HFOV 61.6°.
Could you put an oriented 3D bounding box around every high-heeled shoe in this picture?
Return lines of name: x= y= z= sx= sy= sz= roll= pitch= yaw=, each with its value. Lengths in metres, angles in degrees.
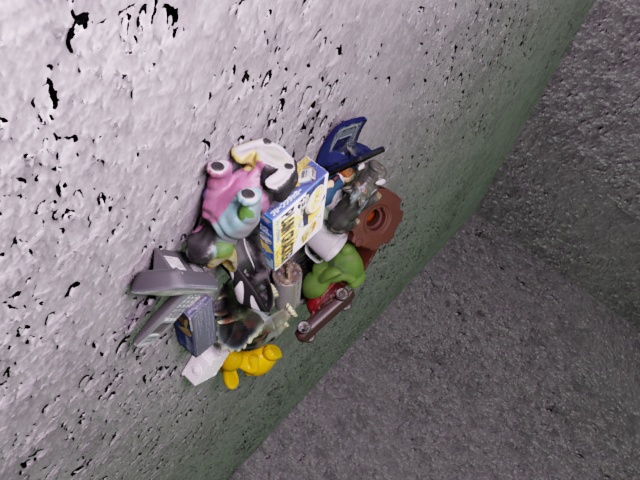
high-heeled shoe: x=-0.123 y=0.031 z=1.006 sx=0.086 sy=0.145 sz=0.248 roll=-36 pitch=159 yaw=-42

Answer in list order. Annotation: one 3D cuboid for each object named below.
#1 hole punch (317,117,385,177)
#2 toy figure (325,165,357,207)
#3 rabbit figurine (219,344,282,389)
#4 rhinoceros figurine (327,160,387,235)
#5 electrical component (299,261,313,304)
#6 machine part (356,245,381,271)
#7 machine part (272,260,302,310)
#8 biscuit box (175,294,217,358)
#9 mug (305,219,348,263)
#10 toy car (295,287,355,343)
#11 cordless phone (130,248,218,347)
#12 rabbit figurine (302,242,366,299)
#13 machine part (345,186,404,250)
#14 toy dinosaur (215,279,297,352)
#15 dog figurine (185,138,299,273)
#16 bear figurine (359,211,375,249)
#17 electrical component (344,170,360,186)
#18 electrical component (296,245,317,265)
hole punch: x=0.055 y=-0.193 z=1.127 sx=0.116 sy=0.092 sz=0.142 roll=-25 pitch=-174 yaw=41
toy figure: x=0.036 y=-0.134 z=1.223 sx=0.154 sy=0.057 sz=0.064 roll=-45 pitch=-155 yaw=-19
rabbit figurine: x=-0.219 y=0.317 z=1.458 sx=0.162 sy=0.122 sz=0.173 roll=-46 pitch=150 yaw=16
rhinoceros figurine: x=0.079 y=-0.096 z=1.188 sx=0.190 sy=0.073 sz=0.112 roll=-52 pitch=163 yaw=30
electrical component: x=-0.037 y=0.121 z=1.553 sx=0.134 sy=0.058 sz=0.115 roll=-53 pitch=164 yaw=6
machine part: x=0.129 y=0.032 z=1.682 sx=0.201 sy=0.087 sz=0.201 roll=-60 pitch=172 yaw=21
machine part: x=-0.087 y=0.122 z=1.400 sx=0.079 sy=0.079 sz=0.243 roll=-43 pitch=161 yaw=-23
biscuit box: x=-0.256 y=0.168 z=1.097 sx=0.063 sy=0.059 sz=0.202 roll=-42 pitch=160 yaw=-31
mug: x=-0.003 y=-0.004 z=1.301 sx=0.081 sy=0.107 sz=0.109 roll=-29 pitch=156 yaw=-49
toy car: x=0.013 y=0.202 z=1.470 sx=0.202 sy=0.053 sz=0.089 roll=-41 pitch=149 yaw=-11
cordless phone: x=-0.274 y=0.110 z=0.903 sx=0.184 sy=0.089 sz=0.146 roll=-49 pitch=163 yaw=7
rabbit figurine: x=0.029 y=0.091 z=1.400 sx=0.170 sy=0.121 sz=0.159 roll=-38 pitch=163 yaw=-16
machine part: x=0.134 y=-0.058 z=1.371 sx=0.179 sy=0.056 sz=0.179 roll=-15 pitch=119 yaw=-29
toy dinosaur: x=-0.170 y=0.216 z=1.335 sx=0.192 sy=0.131 sz=0.404 roll=-31 pitch=161 yaw=-18
dog figurine: x=-0.137 y=-0.044 z=0.896 sx=0.191 sy=0.108 sz=0.219 roll=-39 pitch=163 yaw=-41
bear figurine: x=0.104 y=-0.062 z=1.487 sx=0.120 sy=0.132 sz=0.195 roll=-48 pitch=145 yaw=-14
electrical component: x=0.082 y=-0.148 z=1.302 sx=0.063 sy=0.021 sz=0.094 roll=-53 pitch=136 yaw=1
electrical component: x=-0.018 y=0.011 z=1.381 sx=0.119 sy=0.048 sz=0.075 roll=-38 pitch=165 yaw=15
